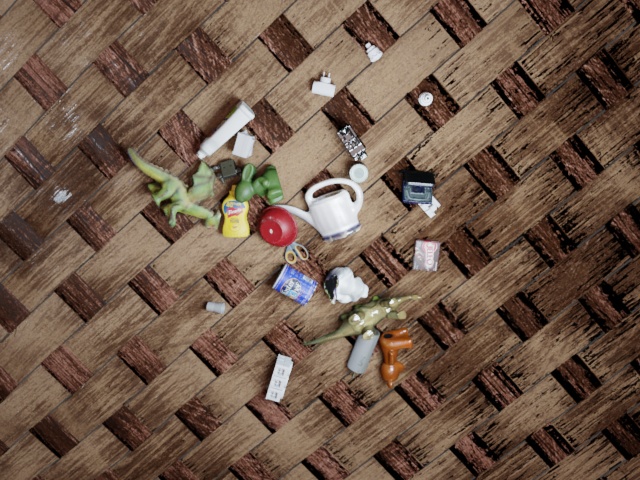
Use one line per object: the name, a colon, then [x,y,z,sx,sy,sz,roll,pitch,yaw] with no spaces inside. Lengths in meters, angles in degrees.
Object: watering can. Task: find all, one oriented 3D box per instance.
watering can: [0.006,-0.094,1.869,0.345,0.105,0.223,-19,100,19]

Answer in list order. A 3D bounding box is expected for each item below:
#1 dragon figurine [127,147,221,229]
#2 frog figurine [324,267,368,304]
dragon figurine: [-0.499,-0.202,1.877,0.243,0.123,0.407,-29,102,-5]
frog figurine: [0.101,0.168,1.923,0.160,0.123,0.137,-2,94,-34]
